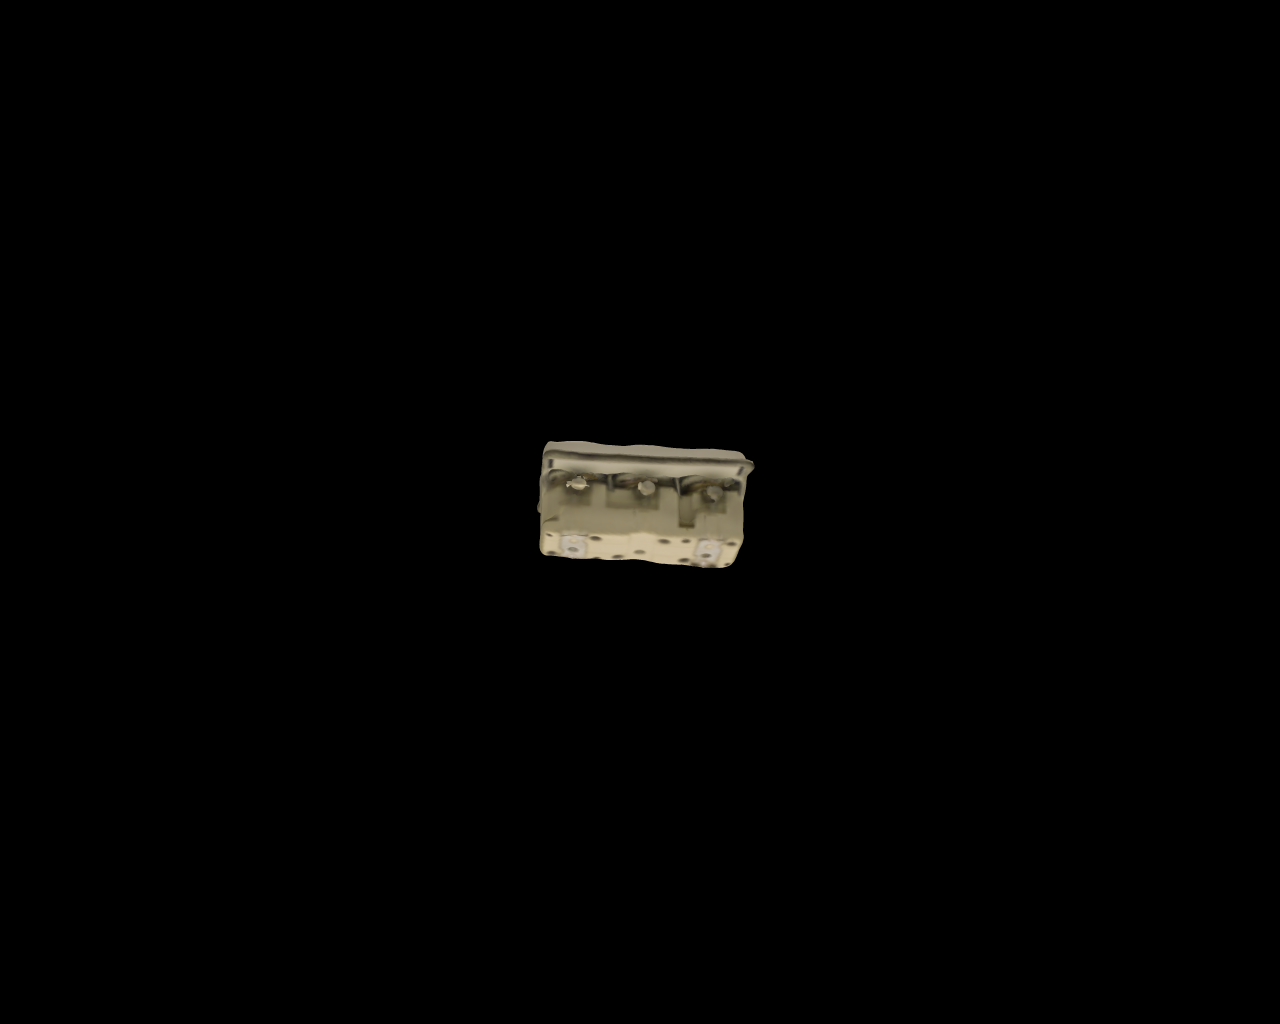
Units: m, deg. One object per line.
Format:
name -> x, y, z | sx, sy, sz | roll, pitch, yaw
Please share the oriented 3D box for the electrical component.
electrical component -> 0.001, -0.003, 0.650 | 0.121, 0.063, 0.078 | 4, -28, -7
